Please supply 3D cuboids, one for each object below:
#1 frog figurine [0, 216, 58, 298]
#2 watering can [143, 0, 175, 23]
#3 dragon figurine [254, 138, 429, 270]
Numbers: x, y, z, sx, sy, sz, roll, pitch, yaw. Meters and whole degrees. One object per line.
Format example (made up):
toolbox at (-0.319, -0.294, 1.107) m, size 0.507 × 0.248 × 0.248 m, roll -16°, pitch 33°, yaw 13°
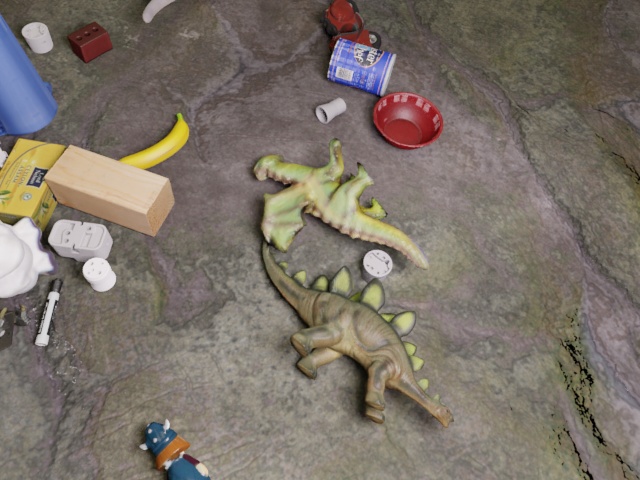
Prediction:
frog figurine at (-0.538, 0.032, 0.865) m, size 0.122 × 0.136 × 0.160 m, roll -4°, pitch 8°, yaw 3°
watering can at (-0.359, -0.671, 1.320) m, size 0.225 × 0.355 × 0.102 m, roll -6°, pitch -31°, yaw -11°
dragon figurine at (0.003, -0.051, 1.012) m, size 0.244 × 0.417 × 0.119 m, roll -29°, pitch -31°, yaw -12°
